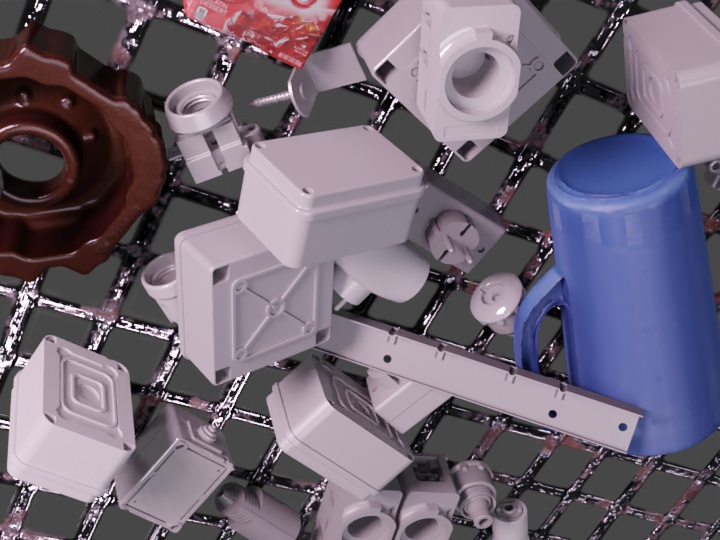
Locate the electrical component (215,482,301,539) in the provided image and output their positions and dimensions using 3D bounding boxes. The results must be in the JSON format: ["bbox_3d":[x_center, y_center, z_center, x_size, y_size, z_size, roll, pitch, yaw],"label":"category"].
[{"bbox_3d":[-0.096,0.217,0.962,0.043,0.043,0.081,-40,124,14],"label":"electrical component"}]

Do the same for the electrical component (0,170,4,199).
[{"bbox_3d":[-0.246,-0.044,0.668,0.043,0.062,0.043,-5,125,-7],"label":"electrical component"}]

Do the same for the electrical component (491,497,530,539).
[{"bbox_3d":[0.147,0.255,1.050,0.044,0.044,0.065,-11,121,-6],"label":"electrical component"}]

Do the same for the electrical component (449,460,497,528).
[{"bbox_3d":[0.106,0.210,0.995,0.048,0.062,0.048,-6,125,-9],"label":"electrical component"}]

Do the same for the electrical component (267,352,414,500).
[{"bbox_3d":[-0.018,0.133,0.902,0.057,0.078,0.113,-43,123,13],"label":"electrical component"}]

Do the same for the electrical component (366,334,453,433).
[{"bbox_3d":[0.032,0.085,0.900,0.066,0.047,0.077,-40,119,14],"label":"electrical component"}]

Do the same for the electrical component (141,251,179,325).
[{"bbox_3d":[-0.139,0.015,0.816,0.040,0.040,0.046,-21,131,1],"label":"electrical component"}]

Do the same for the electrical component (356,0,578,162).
[{"bbox_3d":[0.073,-0.150,0.742,0.109,0.056,0.109,-42,123,16],"label":"electrical component"}]

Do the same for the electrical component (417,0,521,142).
[{"bbox_3d":[0.068,-0.131,0.682,0.050,0.055,0.089,-5,125,-10],"label":"electrical component"}]

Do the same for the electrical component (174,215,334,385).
[{"bbox_3d":[-0.077,0.015,0.796,0.109,0.056,0.108,-20,131,-31],"label":"electrical component"}]

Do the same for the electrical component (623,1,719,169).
[{"bbox_3d":[0.233,-0.133,0.758,0.057,0.113,0.078,-14,126,0],"label":"electrical component"}]

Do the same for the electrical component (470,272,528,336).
[{"bbox_3d":[0.125,0.035,0.890,0.048,0.048,0.062,-37,131,13],"label":"electrical component"}]

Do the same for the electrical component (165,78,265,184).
[{"bbox_3d":[-0.105,-0.098,0.742,0.066,0.048,0.055,-20,134,1],"label":"electrical component"}]

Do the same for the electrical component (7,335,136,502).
[{"bbox_3d":[-0.220,0.112,0.817,0.078,0.113,0.057,28,111,-28],"label":"electrical component"}]

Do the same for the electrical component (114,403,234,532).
[{"bbox_3d":[-0.154,0.159,0.902,0.062,0.061,0.096,35,103,-32],"label":"electrical component"}]

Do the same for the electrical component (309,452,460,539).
[{"bbox_3d":[0.013,0.259,1.007,0.105,0.060,0.186,6,122,-18],"label":"electrical component"}]

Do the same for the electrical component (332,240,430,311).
[{"bbox_3d":[0.000,0.000,0.835,0.077,0.044,0.079,35,110,-31],"label":"electrical component"}]

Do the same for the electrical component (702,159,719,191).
[{"bbox_3d":[0.312,-0.072,0.854,0.066,0.055,0.048,8,121,-19],"label":"electrical component"}]

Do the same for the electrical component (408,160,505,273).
[{"bbox_3d":[0.067,-0.030,0.811,0.083,0.075,0.047,28,113,-28],"label":"electrical component"}]

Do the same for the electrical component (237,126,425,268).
[{"bbox_3d":[-0.020,-0.054,0.752,0.113,0.078,0.057,-15,134,-36],"label":"electrical component"}]
